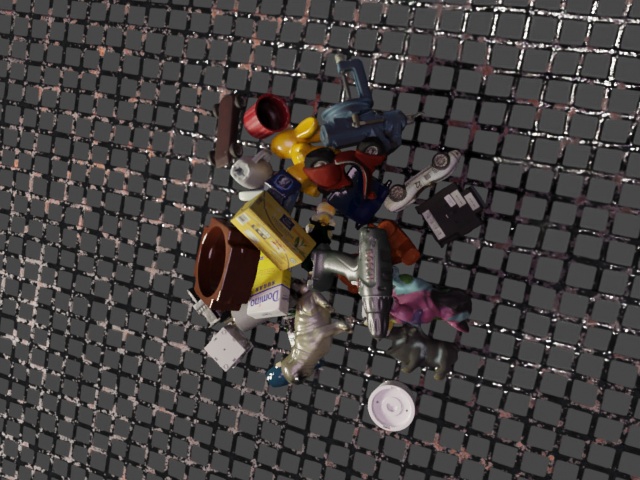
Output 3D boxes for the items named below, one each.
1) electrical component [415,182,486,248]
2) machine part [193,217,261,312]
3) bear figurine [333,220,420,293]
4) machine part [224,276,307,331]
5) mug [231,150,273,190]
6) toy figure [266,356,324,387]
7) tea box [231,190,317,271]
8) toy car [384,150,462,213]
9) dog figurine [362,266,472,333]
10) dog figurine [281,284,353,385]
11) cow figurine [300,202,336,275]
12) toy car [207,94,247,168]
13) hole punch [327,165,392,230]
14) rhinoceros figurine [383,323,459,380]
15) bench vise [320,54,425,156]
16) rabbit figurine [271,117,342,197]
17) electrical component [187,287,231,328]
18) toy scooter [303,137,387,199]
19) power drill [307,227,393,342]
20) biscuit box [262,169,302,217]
[{"bbox_3d":[0.298,-0.061,1.195,0.134,0.058,0.115,-32,87,16],"label":"electrical component"},{"bbox_3d":[-0.225,0.056,1.293,0.201,0.087,0.201,28,104,56],"label":"machine part"},{"bbox_3d":[0.114,0.043,1.222,0.196,0.132,0.120,-40,99,9],"label":"bear figurine"},{"bbox_3d":[-0.132,0.158,1.329,0.243,0.079,0.079,-30,86,15],"label":"machine part"},{"bbox_3d":[-0.161,-0.171,1.297,0.109,0.107,0.081,-44,83,17],"label":"mug"},{"bbox_3d":[-0.059,0.314,1.328,0.154,0.064,0.058,-28,48,12],"label":"toy figure"},{"bbox_3d":[-0.103,-0.018,1.198,0.169,0.068,0.098,46,144,-16],"label":"tea box"},{"bbox_3d":[0.231,-0.131,1.201,0.202,0.073,0.056,-36,80,16],"label":"toy car"},{"bbox_3d":[0.225,0.150,1.190,0.219,0.108,0.191,18,145,-18],"label":"dog figurine"},{"bbox_3d":[-0.041,0.219,1.251,0.190,0.121,0.172,-39,63,-2],"label":"dog figurine"},{"bbox_3d":[-0.004,-0.005,1.262,0.068,0.098,0.167,13,101,-1],"label":"cow figurine"},{"bbox_3d":[-0.222,-0.264,1.307,0.089,0.053,0.202,-13,65,28],"label":"toy car"},{"bbox_3d":[0.089,-0.103,1.240,0.116,0.092,0.142,37,100,7],"label":"hole punch"},{"bbox_3d":[0.220,0.246,1.232,0.190,0.073,0.112,18,100,14],"label":"rhinoceros figurine"},{"bbox_3d":[0.095,-0.304,1.196,0.224,0.129,0.240,-15,85,-1],"label":"bench vise"},{"bbox_3d":[-0.043,-0.209,1.260,0.173,0.121,0.162,38,101,30],"label":"rabbit figurine"},{"bbox_3d":[-0.285,0.161,1.377,0.048,0.075,0.119,-39,80,17],"label":"electrical component"},{"bbox_3d":[0.060,-0.140,1.158,0.184,0.075,0.135,-11,118,13],"label":"toy scooter"},{"bbox_3d":[0.066,0.086,1.146,0.207,0.086,0.232,3,88,52],"label":"power drill"},{"bbox_3d":[-0.102,-0.075,1.250,0.063,0.059,0.202,41,147,10],"label":"biscuit box"}]
